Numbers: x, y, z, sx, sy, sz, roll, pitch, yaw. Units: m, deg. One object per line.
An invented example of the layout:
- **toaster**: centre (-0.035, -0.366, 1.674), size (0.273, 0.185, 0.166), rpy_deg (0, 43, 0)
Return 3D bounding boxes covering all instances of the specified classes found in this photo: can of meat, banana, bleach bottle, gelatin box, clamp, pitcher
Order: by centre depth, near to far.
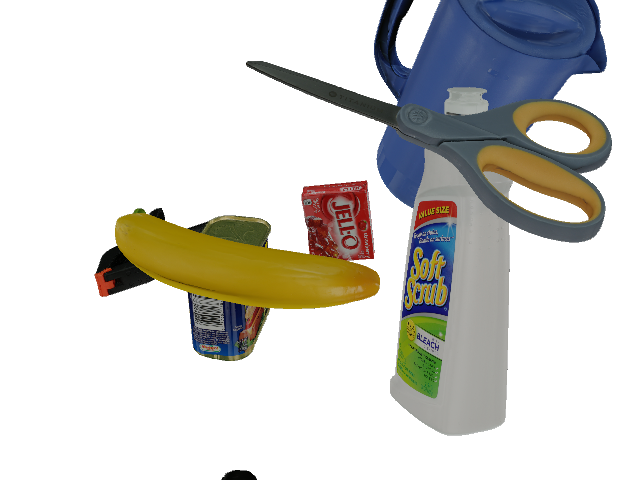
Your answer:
- **banana**: centre (-0.062, 0.010, 0.675), size (0.198, 0.037, 0.069), rpy_deg (17, 35, 27)
- **bleach bottle**: centre (0.099, 0.012, 0.795), size (0.068, 0.251, 0.103), rpy_deg (-7, 18, -23)
- **can of meat**: centre (-0.076, 0.040, 0.898), size (0.057, 0.084, 0.102), rpy_deg (5, 30, 11)
- **pitcher**: centre (0.127, -0.138, 0.957), size (0.144, 0.149, 0.243), rpy_deg (-7, -31, -24)
- **gelatin box**: centre (0.020, -0.020, 1.196), size (0.073, 0.089, 0.030), rpy_deg (-4, 29, 6)
- **clamp**: centre (-0.179, 0.010, 1.196), size (0.120, 0.039, 0.171), rpy_deg (-3, 29, 30)

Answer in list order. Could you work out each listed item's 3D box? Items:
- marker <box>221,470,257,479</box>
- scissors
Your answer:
- **marker**: centre (-0.048, 0.129, 0.417), size (0.020, 0.020, 0.121), rpy_deg (0, 24, 17)
- **scissors**: centre (0.067, -0.069, 0.565), size (0.202, 0.016, 0.096), rpy_deg (34, 56, 18)
